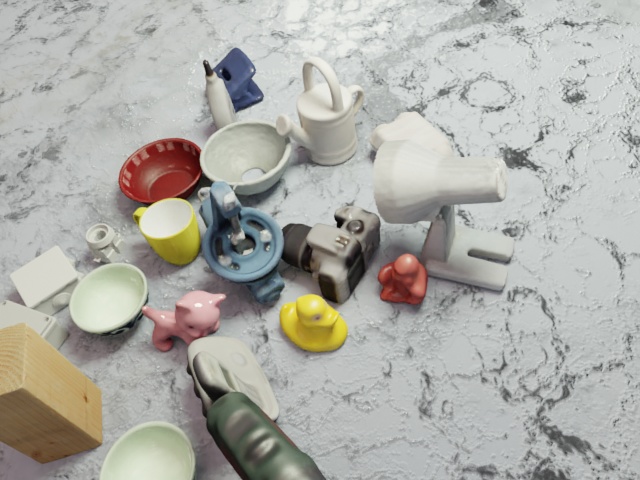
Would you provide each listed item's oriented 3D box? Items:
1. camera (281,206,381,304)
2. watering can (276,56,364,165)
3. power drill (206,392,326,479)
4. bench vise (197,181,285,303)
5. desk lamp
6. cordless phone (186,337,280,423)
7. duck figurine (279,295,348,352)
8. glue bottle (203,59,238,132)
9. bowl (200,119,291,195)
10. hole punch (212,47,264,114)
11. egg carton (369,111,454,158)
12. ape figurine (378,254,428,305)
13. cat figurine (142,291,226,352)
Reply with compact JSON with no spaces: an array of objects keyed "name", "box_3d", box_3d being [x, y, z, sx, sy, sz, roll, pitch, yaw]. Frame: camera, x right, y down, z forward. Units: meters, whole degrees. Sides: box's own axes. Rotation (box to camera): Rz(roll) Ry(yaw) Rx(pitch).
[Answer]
[{"name":"camera","box_3d":[0.008,0.003,0.894,0.136,0.101,0.143,20,59,23]},{"name":"watering can","box_3d":[0.005,-0.228,1.011,0.100,0.194,0.173,23,60,24]},{"name":"power drill","box_3d":[-0.031,0.274,0.627,0.076,0.209,0.228,-40,57,-20]},{"name":"bench vise","box_3d":[-0.146,-0.021,0.862,0.206,0.220,0.122,29,63,27]},{"name":"desk lamp","box_3d":[0.184,-0.044,0.830,0.202,0.214,0.118,12,56,18]},{"name":"cordless phone","box_3d":[-0.128,0.168,0.738,0.094,0.185,0.147,-29,54,-12]},{"name":"duck figurine","box_3d":[-0.014,0.109,0.827,0.104,0.086,0.077,17,58,21]},{"name":"glue bottle","box_3d":[-0.192,-0.268,1.087,0.037,0.173,0.078,-9,52,3]},{"name":"bowl","box_3d":[-0.128,-0.138,1.039,0.167,0.075,0.167,-4,53,6]},{"name":"hole punch","box_3d":[-0.181,-0.328,1.182,0.101,0.091,0.108,-28,54,-12]},{"name":"egg carton","box_3d":[0.163,-0.160,1.012,0.107,0.069,0.150,-29,54,-13]},{"name":"ape figurine","box_3d":[0.126,0.053,0.842,0.076,0.092,0.077,-31,54,-13]},{"name":"cat figurine","box_3d":[-0.196,0.112,0.835,0.127,0.118,0.067,1,53,10]}]
